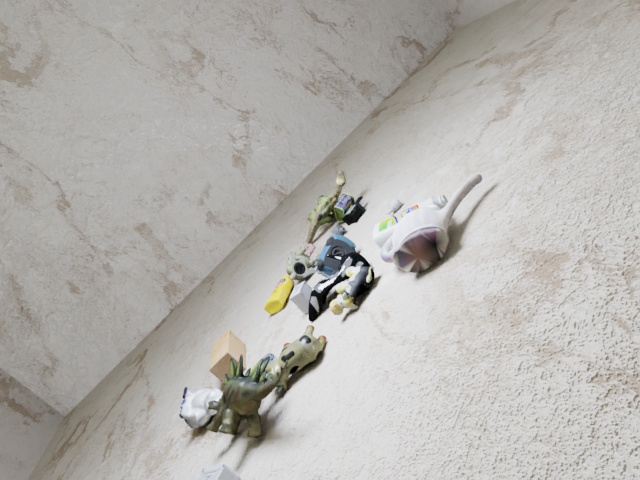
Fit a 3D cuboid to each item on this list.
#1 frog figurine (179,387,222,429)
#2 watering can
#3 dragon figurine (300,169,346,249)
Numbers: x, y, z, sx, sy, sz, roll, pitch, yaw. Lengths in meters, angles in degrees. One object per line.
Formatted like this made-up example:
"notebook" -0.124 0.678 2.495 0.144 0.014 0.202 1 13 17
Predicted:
"frog figurine" -0.354 0.526 1.635 0.159 0.121 0.139 -7 11 4
"watering can" 0.294 -0.039 1.363 0.344 0.103 0.229 -39 16 21
"dragon figurine" 0.007 -0.111 2.199 0.122 0.410 0.242 28 0 5
